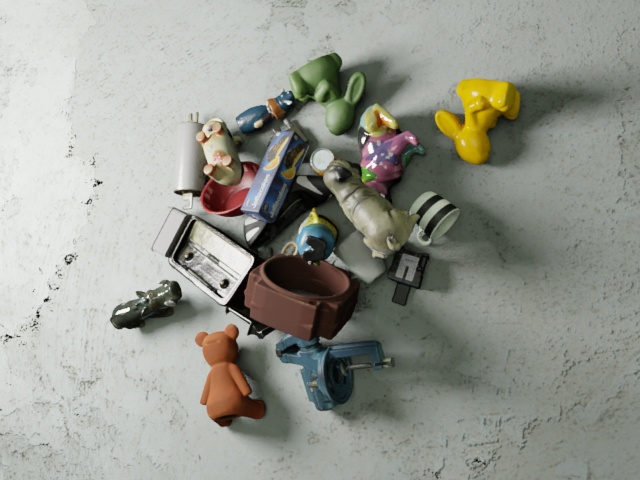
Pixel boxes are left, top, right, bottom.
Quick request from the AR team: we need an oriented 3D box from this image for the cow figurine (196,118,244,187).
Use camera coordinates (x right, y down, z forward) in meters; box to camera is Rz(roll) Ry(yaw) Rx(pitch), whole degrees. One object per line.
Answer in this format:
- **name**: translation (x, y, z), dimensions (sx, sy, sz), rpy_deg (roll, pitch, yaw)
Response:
- **cow figurine**: translation (-0.222, -0.205, 1.234), dimensions (0.085, 0.127, 0.195), rpy_deg (-26, 59, 7)

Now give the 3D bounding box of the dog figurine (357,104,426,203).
- **dog figurine**: translation (0.112, -0.161, 1.171), dimensions (0.192, 0.108, 0.219), rpy_deg (44, 95, 15)

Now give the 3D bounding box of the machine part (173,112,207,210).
- **machine part**: translation (-0.309, -0.192, 1.294), dimensions (0.079, 0.079, 0.243), rpy_deg (-1, 79, 14)

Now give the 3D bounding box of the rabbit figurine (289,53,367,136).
- **rabbit figurine**: translation (0.031, -0.327, 1.233), dimensions (0.159, 0.121, 0.170), rpy_deg (-29, 93, 0)

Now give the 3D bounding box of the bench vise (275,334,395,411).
- **bench vise**: translation (0.035, 0.238, 1.101), dimensions (0.241, 0.129, 0.223), rpy_deg (-13, 85, 30)

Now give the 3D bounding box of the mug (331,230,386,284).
- **mug**: translation (0.083, 0.047, 1.156), dimensions (0.109, 0.081, 0.107), rpy_deg (-43, 80, 11)

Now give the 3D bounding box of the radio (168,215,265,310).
- **radio**: translation (-0.231, 0.052, 1.205), dimensions (0.230, 0.073, 0.131), rpy_deg (31, 89, 34)

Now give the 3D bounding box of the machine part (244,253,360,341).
- **machine part**: translation (-0.033, 0.107, 1.086), dimensions (0.202, 0.201, 0.087), rpy_deg (18, 113, 18)

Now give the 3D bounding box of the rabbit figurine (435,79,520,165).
- **rabbit figurine**: translation (0.327, -0.247, 1.132), dimensions (0.163, 0.122, 0.173), rpy_deg (13, 102, 18)

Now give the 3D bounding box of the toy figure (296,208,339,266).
- **toy figure**: translation (-0.004, 0.000, 1.135), dimensions (0.089, 0.180, 0.082), rpy_deg (39, 102, -12)

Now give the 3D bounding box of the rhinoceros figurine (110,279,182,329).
- **rhinoceros figurine**: translation (-0.397, 0.146, 1.239), dimensions (0.190, 0.112, 0.073), rpy_deg (-25, 73, 17)

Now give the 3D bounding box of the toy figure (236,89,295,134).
- **toy figure**: translation (-0.126, -0.306, 1.280), dimensions (0.154, 0.057, 0.064), rpy_deg (-26, 81, 3)

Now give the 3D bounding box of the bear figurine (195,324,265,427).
- **bear figurine**: translation (-0.205, 0.295, 1.178), dimensions (0.120, 0.131, 0.196), rpy_deg (-19, 58, 9)

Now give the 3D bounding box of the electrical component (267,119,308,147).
- **electrical component**: translation (-0.075, -0.227, 1.262), dimensions (0.078, 0.045, 0.102), rpy_deg (-36, 75, -24)

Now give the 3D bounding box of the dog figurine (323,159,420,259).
- **dog figurine**: translation (0.084, -0.067, 1.049), dimensions (0.190, 0.172, 0.121), rpy_deg (42, 91, -16)

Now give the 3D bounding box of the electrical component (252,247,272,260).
- **electrical component**: translation (-0.131, 0.064, 1.233), dimensions (0.063, 0.021, 0.094), rpy_deg (-7, 79, 13)

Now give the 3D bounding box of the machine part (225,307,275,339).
- **machine part**: translation (-0.153, 0.170, 1.194), dimensions (0.139, 0.084, 0.039), rpy_deg (29, 129, 32)

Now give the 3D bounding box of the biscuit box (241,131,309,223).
- **biscuit box**: translation (-0.097, -0.137, 1.167), dimensions (0.063, 0.059, 0.202), rpy_deg (10, 73, 40)

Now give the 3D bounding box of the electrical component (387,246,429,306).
- **electrical component**: translation (0.181, 0.077, 1.142), dimensions (0.075, 0.047, 0.119), rpy_deg (21, 84, 17)

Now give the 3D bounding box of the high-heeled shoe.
- **high-heeled shoe**: translation (-0.062, -0.058, 1.196), dimensions (0.249, 0.086, 0.145), rpy_deg (-9, 60, 29)
